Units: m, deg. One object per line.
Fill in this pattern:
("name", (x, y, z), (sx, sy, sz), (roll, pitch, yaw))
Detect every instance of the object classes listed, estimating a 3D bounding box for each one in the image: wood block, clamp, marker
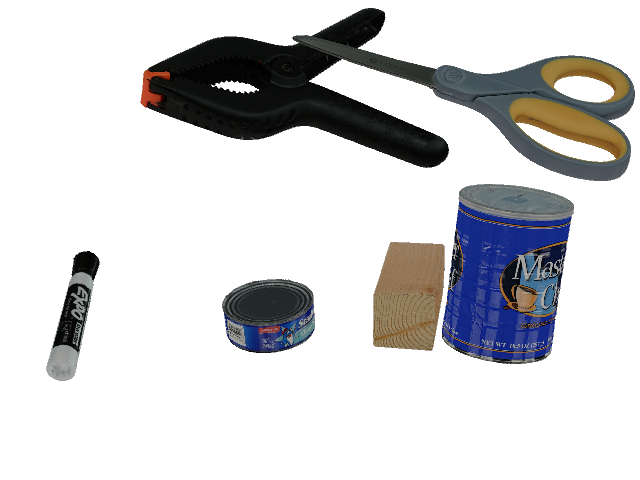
("wood block", (0.138, 0.081, 1.639), (0.091, 0.090, 0.206), (3, 22, 9))
("clamp", (-0.018, -0.103, 0.754), (0.209, 0.165, 0.036), (-9, -40, -22))
("marker", (-0.170, 0.048, 0.739), (0.020, 0.020, 0.121), (0, 38, -2))

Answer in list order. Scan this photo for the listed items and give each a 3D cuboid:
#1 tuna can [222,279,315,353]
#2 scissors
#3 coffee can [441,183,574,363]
("tuna can", (-0.048, 0.070, 1.000), (0.086, 0.034, 0.086), (-4, 25, 2))
("scissors", (0.091, -0.097, 0.612), (0.202, 0.016, 0.096), (32, 56, 21))
("coffee can", (0.170, 0.028, 0.976), (0.103, 0.140, 0.103), (5, 16, -2))
